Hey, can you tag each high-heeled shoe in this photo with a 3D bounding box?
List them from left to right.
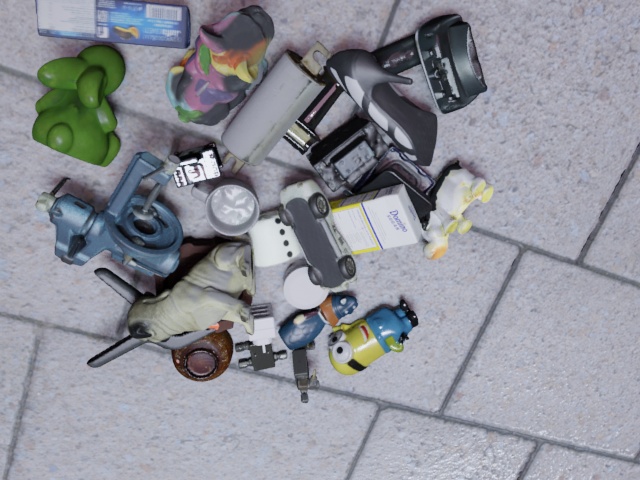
[{"bbox_3d":[0.101,-0.201,0.861,0.086,0.145,0.248,-60,149,-18],"label":"high-heeled shoe"}]

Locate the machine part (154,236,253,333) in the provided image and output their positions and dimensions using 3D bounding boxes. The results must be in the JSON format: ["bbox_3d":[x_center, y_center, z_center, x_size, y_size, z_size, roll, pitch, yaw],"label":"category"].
[{"bbox_3d":[-0.199,0.076,0.924,0.179,0.056,0.179,-3,109,-9],"label":"machine part"}]

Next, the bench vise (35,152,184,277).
[{"bbox_3d":[-0.286,-0.047,0.786,0.223,0.129,0.240,36,123,-11],"label":"bench vise"}]

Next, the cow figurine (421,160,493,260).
[{"bbox_3d":[0.215,-0.051,0.934,0.068,0.098,0.167,10,118,-48],"label":"cow figurine"}]

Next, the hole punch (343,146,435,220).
[{"bbox_3d":[0.124,-0.082,0.914,0.142,0.092,0.116,35,132,-18],"label":"hole punch"}]

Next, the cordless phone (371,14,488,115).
[{"bbox_3d":[0.161,-0.262,0.862,0.184,0.089,0.146,-20,113,10],"label":"cordless phone"}]

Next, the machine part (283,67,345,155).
[{"bbox_3d":[-0.012,-0.210,0.864,0.084,0.039,0.139,36,102,-10],"label":"machine part"}]

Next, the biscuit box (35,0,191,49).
[{"bbox_3d":[-0.289,-0.312,0.768,0.203,0.063,0.059,2,108,-10],"label":"biscuit box"}]

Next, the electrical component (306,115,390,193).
[{"bbox_3d":[0.042,-0.137,0.846,0.115,0.134,0.058,-40,111,4],"label":"electrical component"}]

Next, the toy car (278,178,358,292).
[{"bbox_3d":[-0.002,-0.003,0.878,0.074,0.056,0.201,-16,111,27],"label":"toy car"}]

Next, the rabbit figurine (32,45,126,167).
[{"bbox_3d":[-0.342,-0.206,0.764,0.121,0.159,0.170,23,89,-6],"label":"rabbit figurine"}]

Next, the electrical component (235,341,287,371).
[{"bbox_3d":[-0.109,0.210,1.004,0.094,0.021,0.063,-9,110,-5],"label":"electrical component"}]

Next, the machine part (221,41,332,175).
[{"bbox_3d":[-0.073,-0.197,0.813,0.079,0.079,0.243,34,116,-19],"label":"machine part"}]

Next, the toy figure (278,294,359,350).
[{"bbox_3d":[-0.002,0.141,0.979,0.154,0.064,0.058,-32,74,-2],"label":"toy figure"}]

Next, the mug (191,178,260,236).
[{"bbox_3d":[-0.150,-0.063,0.856,0.109,0.107,0.080,16,105,-10],"label":"mug"}]

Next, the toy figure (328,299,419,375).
[{"bbox_3d":[0.099,0.186,0.999,0.180,0.082,0.089,-29,109,-1],"label":"toy figure"}]

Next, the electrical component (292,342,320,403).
[{"bbox_3d":[-0.026,0.237,0.992,0.045,0.102,0.078,-9,133,1],"label":"electrical component"}]

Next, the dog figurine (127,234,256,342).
[{"bbox_3d":[-0.199,0.071,0.836,0.191,0.172,0.121,0,145,-1],"label":"dog figurine"}]

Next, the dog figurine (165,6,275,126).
[{"bbox_3d":[-0.140,-0.234,0.738,0.191,0.219,0.108,-44,107,6],"label":"dog figurine"}]

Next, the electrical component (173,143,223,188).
[{"bbox_3d":[-0.190,-0.113,0.825,0.075,0.119,0.047,-17,111,-6],"label":"electrical component"}]
